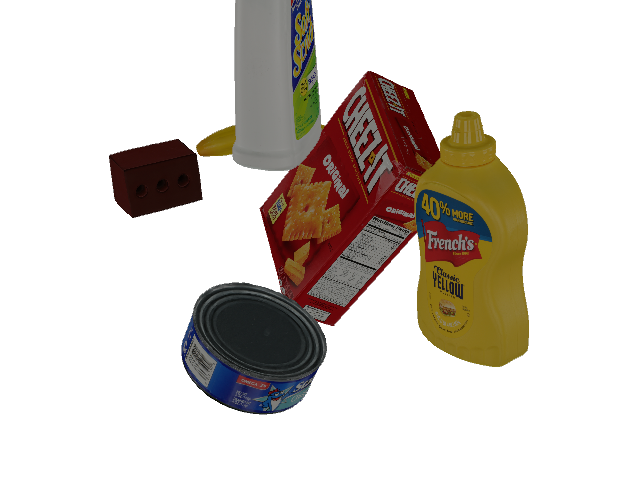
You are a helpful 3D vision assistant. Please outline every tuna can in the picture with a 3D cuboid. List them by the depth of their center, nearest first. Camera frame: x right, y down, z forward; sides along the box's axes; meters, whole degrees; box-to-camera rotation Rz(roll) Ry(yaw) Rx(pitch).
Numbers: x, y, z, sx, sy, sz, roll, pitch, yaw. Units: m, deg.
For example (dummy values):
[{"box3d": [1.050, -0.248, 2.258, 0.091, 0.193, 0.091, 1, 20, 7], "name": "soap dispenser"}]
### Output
[{"box3d": [-0.042, 0.066, 0.658, 0.086, 0.034, 0.086, 17, 32, -11], "name": "tuna can"}]

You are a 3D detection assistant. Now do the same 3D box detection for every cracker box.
[{"box3d": [0.029, -0.044, 1.111, 0.072, 0.164, 0.214, 19, -54, -31], "name": "cracker box"}]

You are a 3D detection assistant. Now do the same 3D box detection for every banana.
[{"box3d": [-0.053, -0.122, 1.311, 0.198, 0.037, 0.069, 7, 39, 17], "name": "banana"}]

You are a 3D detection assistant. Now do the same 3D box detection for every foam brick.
[{"box3d": [-0.166, -0.063, 1.074, 0.078, 0.053, 0.051, -17, 30, -22], "name": "foam brick"}]

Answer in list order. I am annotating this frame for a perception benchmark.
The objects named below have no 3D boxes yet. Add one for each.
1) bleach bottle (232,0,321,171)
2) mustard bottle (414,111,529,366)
[{"box3d": [-0.042, -0.194, 0.933, 0.068, 0.251, 0.102, 8, 32, 17], "name": "bleach bottle"}, {"box3d": [0.113, -0.005, 0.809, 0.058, 0.192, 0.096, -21, 30, -32], "name": "mustard bottle"}]
